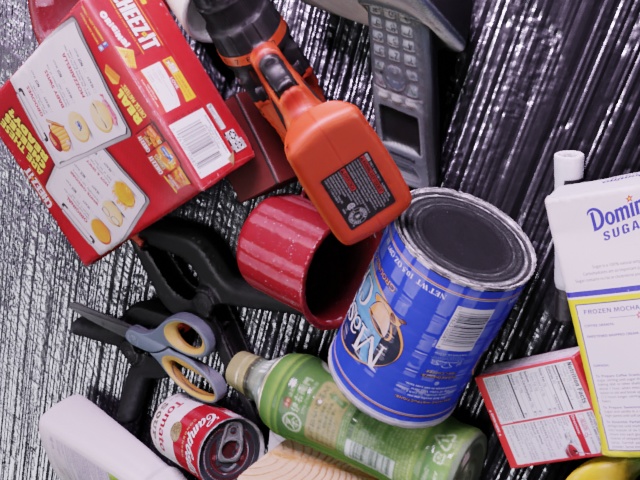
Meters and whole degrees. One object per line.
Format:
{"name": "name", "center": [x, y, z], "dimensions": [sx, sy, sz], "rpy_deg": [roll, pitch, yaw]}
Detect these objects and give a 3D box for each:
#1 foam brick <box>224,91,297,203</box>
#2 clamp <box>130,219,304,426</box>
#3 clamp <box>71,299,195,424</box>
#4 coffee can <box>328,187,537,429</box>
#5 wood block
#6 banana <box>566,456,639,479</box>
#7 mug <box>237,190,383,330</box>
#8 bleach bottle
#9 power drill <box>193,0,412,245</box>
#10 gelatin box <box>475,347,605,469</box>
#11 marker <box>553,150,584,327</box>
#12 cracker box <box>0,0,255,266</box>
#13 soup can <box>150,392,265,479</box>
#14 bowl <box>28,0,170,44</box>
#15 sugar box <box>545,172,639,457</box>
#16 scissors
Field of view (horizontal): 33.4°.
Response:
{"name": "foam brick", "center": [-0.047, -0.077, 0.843], "dimensions": [0.051, 0.052, 0.078], "rpy_deg": [-28, 87, 45]}
{"name": "clamp", "center": [-0.085, 0.047, 0.942], "dimensions": [0.210, 0.036, 0.165], "rpy_deg": [46, 131, 13]}
{"name": "clamp", "center": [-0.184, 0.100, 1.054], "dimensions": [0.120, 0.039, 0.172], "rpy_deg": [51, 129, 5]}
{"name": "coffee can", "center": [0.076, 0.049, 0.750], "dimensions": [0.103, 0.102, 0.140], "rpy_deg": [40, 130, 22]}
{"name": "wood block", "center": [-0.007, 0.272, 0.911], "dimensions": [0.091, 0.090, 0.206], "rpy_deg": [27, 132, 32]}
{"name": "banana", "center": [0.194, 0.225, 0.764], "dimensions": [0.070, 0.037, 0.198], "rpy_deg": [25, 123, 35]}
{"name": "mug", "center": [-0.005, 0.001, 0.823], "dimensions": [0.082, 0.093, 0.117], "rpy_deg": [24, 93, 39]}
{"name": "bleach bottle", "center": [-0.186, 0.244, 1.066], "dimensions": [0.251, 0.068, 0.102], "rpy_deg": [22, 135, 44]}
{"name": "power drill", "center": [-0.018, -0.097, 0.709], "dimensions": [0.184, 0.057, 0.188], "rpy_deg": [53, -175, -42]}
{"name": "gelatin box", "center": [0.163, 0.117, 0.751], "dimensions": [0.089, 0.030, 0.073], "rpy_deg": [-21, 93, 42]}
{"name": "marker", "center": [0.164, 0.001, 0.707], "dimensions": [0.020, 0.020, 0.121], "rpy_deg": [13, 116, 38]}
{"name": "cracker box", "center": [-0.166, -0.089, 0.856], "dimensions": [0.214, 0.072, 0.164], "rpy_deg": [-26, 97, 51]}
{"name": "soup can", "center": [-0.105, 0.183, 0.983], "dimensions": [0.102, 0.068, 0.068], "rpy_deg": [13, 117, 55]}
{"name": "bowl", "center": [-0.179, -0.198, 0.908], "dimensions": [0.162, 0.055, 0.162], "rpy_deg": [18, 120, 36]}
{"name": "sugar box", "center": [0.206, 0.046, 0.662], "dimensions": [0.093, 0.048, 0.176], "rpy_deg": [-8, 100, 30]}
{"name": "scissors", "center": [-0.162, 0.079, 0.990], "dimensions": [0.202, 0.016, 0.096], "rpy_deg": [32, 132, 23]}
